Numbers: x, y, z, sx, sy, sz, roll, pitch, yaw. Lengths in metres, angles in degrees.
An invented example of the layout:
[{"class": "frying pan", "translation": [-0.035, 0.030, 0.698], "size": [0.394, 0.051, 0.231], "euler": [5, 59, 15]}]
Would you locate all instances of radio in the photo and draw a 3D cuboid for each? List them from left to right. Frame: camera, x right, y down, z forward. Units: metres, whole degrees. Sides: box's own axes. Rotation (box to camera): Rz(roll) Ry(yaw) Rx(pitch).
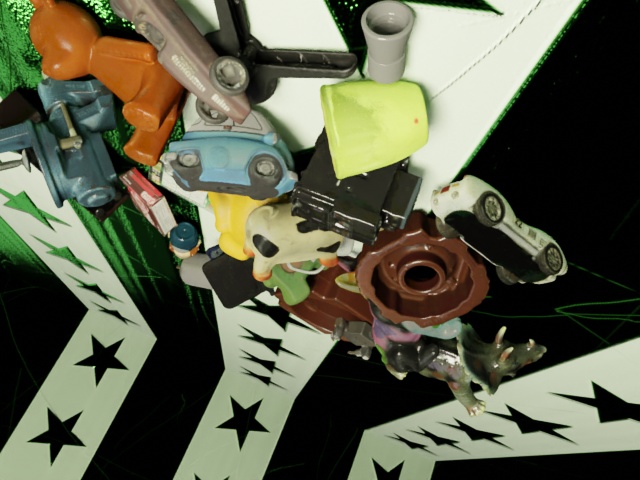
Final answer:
[{"class": "radio", "translation": [-0.435, -0.134, 0.906], "size": [0.131, 0.073, 0.229], "euler": [36, 169, 42]}]

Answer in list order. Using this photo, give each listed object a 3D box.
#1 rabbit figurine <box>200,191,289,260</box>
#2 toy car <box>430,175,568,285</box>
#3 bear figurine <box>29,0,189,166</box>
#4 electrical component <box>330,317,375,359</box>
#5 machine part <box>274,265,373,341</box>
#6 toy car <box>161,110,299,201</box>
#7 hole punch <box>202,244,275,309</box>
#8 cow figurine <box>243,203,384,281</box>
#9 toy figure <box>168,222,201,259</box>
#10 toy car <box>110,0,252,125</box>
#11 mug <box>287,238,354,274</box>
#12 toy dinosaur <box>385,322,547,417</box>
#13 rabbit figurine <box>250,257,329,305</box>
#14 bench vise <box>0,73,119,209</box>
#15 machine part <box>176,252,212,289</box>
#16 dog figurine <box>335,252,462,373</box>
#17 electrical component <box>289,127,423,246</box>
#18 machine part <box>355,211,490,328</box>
[{"class": "rabbit figurine", "translation": [-0.138, -0.074, 0.770], "size": [0.173, 0.122, 0.162], "euler": [40, 165, 11]}, {"class": "toy car", "translation": [0.219, -0.005, 0.654], "size": [0.201, 0.056, 0.073], "euler": [33, 148, -23]}, {"class": "bear figurine", "translation": [-0.254, -0.192, 0.616], "size": [0.196, 0.132, 0.120], "euler": [23, 152, -12]}, {"class": "electrical component", "translation": [0.067, 0.177, 0.961], "size": [0.078, 0.045, 0.102], "euler": [0, 146, 46]}, {"class": "machine part", "translation": [0.033, 0.114, 1.023], "size": [0.201, 0.087, 0.201], "euler": [35, 154, -26]}, {"class": "toy car", "translation": [-0.104, -0.107, 0.650], "size": [0.162, 0.103, 0.109], "euler": [6, 171, -9]}, {"class": "hole punch", "translation": [-0.157, 0.054, 1.042], "size": [0.092, 0.116, 0.142], "euler": [-120, 5, -71]}, {"class": "cow figurine", "translation": [-0.001, -0.025, 0.697], "size": [0.195, 0.086, 0.127], "euler": [-10, 140, -15]}, {"class": "toy figure", "translation": [-0.286, 0.006, 1.128], "size": [0.064, 0.058, 0.154], "euler": [45, 157, 4]}, {"class": "toy car", "translation": [-0.144, -0.196, 0.530], "size": [0.202, 0.053, 0.089], "euler": [52, 153, -7]}, {"class": "mug", "translation": [-0.002, -0.002, 0.801], "size": [0.107, 0.109, 0.081], "euler": [13, 168, 0]}, {"class": "toy dinosaur", "translation": [0.212, 0.215, 1.043], "size": [0.405, 0.131, 0.192], "euler": [9, 140, 38]}, {"class": "rabbit figurine", "translation": [-0.079, 0.030, 0.925], "size": [0.159, 0.121, 0.170], "euler": [31, 170, -14]}, {"class": "bench vise", "translation": [-0.384, -0.130, 0.711], "size": [0.223, 0.241, 0.129], "euler": [69, 159, 4]}, {"class": "machine part", "translation": [-0.218, 0.073, 1.169], "size": [0.244, 0.079, 0.079], "euler": [8, 151, 30]}, {"class": "dog figurine", "translation": [0.103, 0.106, 0.872], "size": [0.219, 0.108, 0.191], "euler": [28, 118, -15]}, {"class": "electrical component", "translation": [0.046, -0.062, 0.620], "size": [0.134, 0.115, 0.058], "euler": [19, 160, 10]}, {"class": "machine part", "translation": [0.140, 0.043, 0.741], "size": [0.179, 0.056, 0.179], "euler": [5, 128, 6]}]
